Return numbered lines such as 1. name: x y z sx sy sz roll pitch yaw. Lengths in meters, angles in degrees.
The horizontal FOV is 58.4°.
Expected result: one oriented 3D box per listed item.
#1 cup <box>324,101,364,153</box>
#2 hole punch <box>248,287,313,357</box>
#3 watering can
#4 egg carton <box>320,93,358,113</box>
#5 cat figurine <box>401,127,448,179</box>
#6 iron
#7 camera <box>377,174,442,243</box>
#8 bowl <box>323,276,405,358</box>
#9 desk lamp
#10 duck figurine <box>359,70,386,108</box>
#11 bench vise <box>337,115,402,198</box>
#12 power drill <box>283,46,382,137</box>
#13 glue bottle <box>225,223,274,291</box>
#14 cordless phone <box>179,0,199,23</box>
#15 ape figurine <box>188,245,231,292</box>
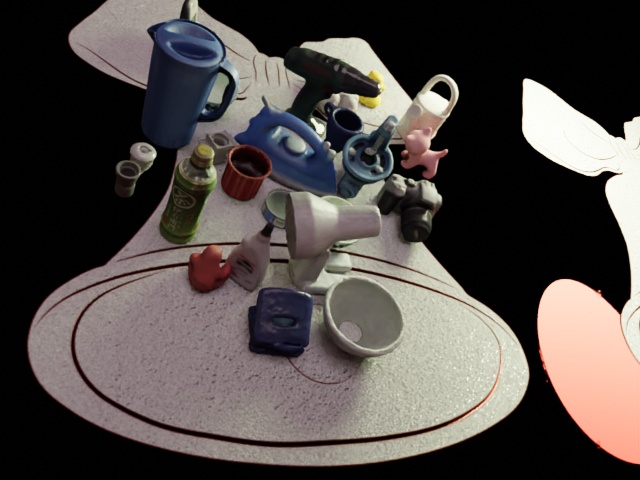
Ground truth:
1. cup: 0.039 -0.266 1.378 0.092 0.095 0.117 -31 73 -41
2. hole punch: -0.066 0.145 1.006 0.109 0.091 0.101 10 51 -22
3. watering can: 0.288 -0.342 1.504 0.101 0.194 0.173 33 47 -1
4. egg carton: 0.044 -0.388 1.494 0.107 0.069 0.150 11 51 -20
5. cat figurine: 0.261 -0.231 1.456 0.128 0.117 0.067 20 48 -13
6. iron: -0.049 -0.203 1.251 0.258 0.141 0.119 31 47 -3
7. camera: 0.213 -0.073 1.319 0.143 0.100 0.137 21 48 -13
8. bowl: 0.072 0.156 1.084 0.168 0.074 0.167 15 50 -18
9. desk lamp: 0.010 0.004 1.073 0.204 0.213 0.118 5 53 -25
10. duck figurine: 0.135 -0.424 1.559 0.104 0.086 0.078 43 47 8
11. bench vise: 0.119 -0.223 1.303 0.122 0.219 0.207 20 48 -13
12. power drill: 0.006 -0.339 1.340 0.229 0.208 0.076 31 47 -3
13. glue bottle: -0.116 0.022 1.019 0.078 0.173 0.037 34 47 0
14. cordless phone: -0.292 -0.483 1.307 0.094 0.185 0.147 22 48 -12
15. ape figurine: -0.195 0.043 1.015 0.078 0.092 0.076 34 47 0
